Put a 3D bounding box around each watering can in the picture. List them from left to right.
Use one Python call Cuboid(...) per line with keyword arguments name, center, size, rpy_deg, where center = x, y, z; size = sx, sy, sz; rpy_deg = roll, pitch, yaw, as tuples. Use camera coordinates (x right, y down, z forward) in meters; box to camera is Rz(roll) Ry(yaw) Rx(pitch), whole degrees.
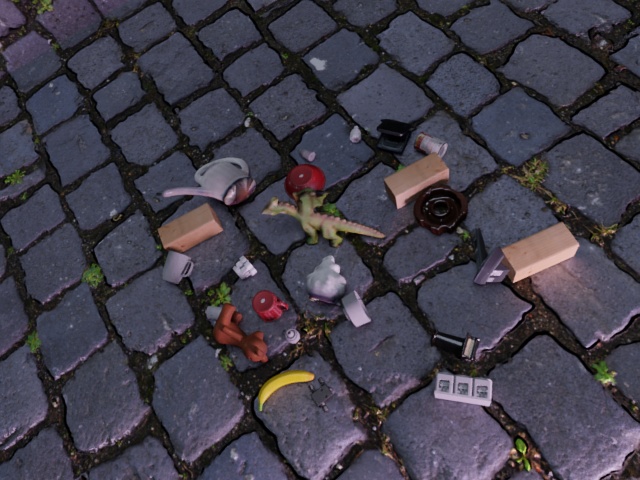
Cuboid(name="watering can", center=(-0.392, -0.203, 1.929), size=(0.226, 0.101, 0.353), rpy_deg=(34, 51, 25))

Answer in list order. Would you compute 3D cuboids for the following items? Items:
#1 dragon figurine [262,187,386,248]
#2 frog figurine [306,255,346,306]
Cuboid(name="dragon figurine", center=(0.005, -0.087, 1.730), size=(0.410, 0.238, 0.125), rpy_deg=(2, 60, 17))
Cuboid(name="frog figurine", center=(0.023, 0.125, 1.680), size=(0.137, 0.121, 0.161), rpy_deg=(2, 74, 36))
